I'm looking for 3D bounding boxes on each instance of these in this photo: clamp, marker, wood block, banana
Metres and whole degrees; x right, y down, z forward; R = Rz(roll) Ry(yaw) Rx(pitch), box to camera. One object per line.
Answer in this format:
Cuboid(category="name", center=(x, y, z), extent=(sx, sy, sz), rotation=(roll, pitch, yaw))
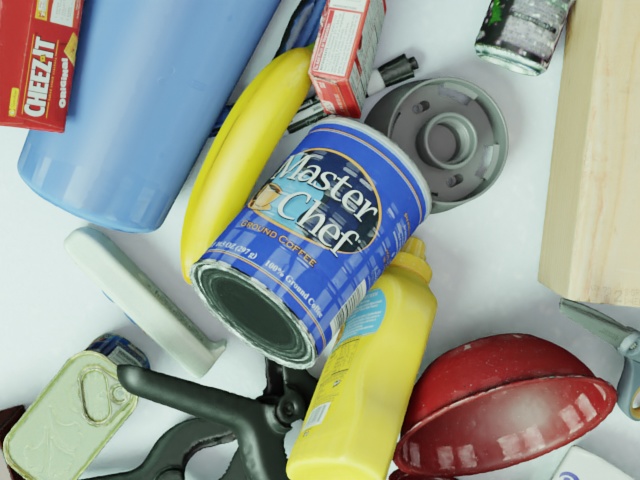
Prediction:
Cuboid(category="clamp", center=(-0.117, 0.180, 0.777), extent=(0.120, 0.039, 0.171), rotation=(42, 69, 8))
Cuboid(category="marker", center=(0.015, -0.104, 0.774), extent=(0.121, 0.020, 0.020), rotation=(-25, 96, 3))
Cuboid(category="clamp", center=(-0.028, 0.111, 0.771), extent=(0.210, 0.036, 0.164), rotation=(52, 59, -18))
Cuboid(category="wood block", center=(0.216, -0.062, 0.743), extent=(0.090, 0.091, 0.206), rotation=(5, 96, -2))
Cuboid(category="banana", center=(-0.050, -0.055, 0.732), extent=(0.037, 0.069, 0.198), rotation=(33, 95, 24))

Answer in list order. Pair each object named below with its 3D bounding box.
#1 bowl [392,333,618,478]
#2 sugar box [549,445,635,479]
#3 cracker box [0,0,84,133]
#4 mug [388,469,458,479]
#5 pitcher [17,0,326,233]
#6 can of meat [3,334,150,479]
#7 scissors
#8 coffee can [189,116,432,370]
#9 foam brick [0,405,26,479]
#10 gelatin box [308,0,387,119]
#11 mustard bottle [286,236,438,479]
Cuboid(category="bowl", center=(0.122, 0.111, 0.752), extent=(0.162, 0.162, 0.055), rotation=(-15, 59, 2))
Cuboid(category="sugar box", center=(0.175, 0.244, 0.760), extent=(0.093, 0.048, 0.176), rotation=(31, 76, 15))
Cuboid(category="cracker box", center=(-0.247, -0.165, 0.690), extent=(0.214, 0.072, 0.164), rotation=(14, 97, 34))
Cuboid(category="mug", center=(0.089, 0.226, 0.783), extent=(0.117, 0.093, 0.081), rotation=(11, 104, -38))
Cuboid(category="pitcher", center=(-0.101, -0.129, 0.726), extent=(0.149, 0.145, 0.243), rotation=(27, 99, 9))
Cuboid(category="can of meat", center=(-0.169, 0.120, 0.766), extent=(0.057, 0.084, 0.102), rotation=(39, 95, -4))
Cuboid(category="scissors", center=(0.208, 0.087, 0.742), extent=(0.201, 0.016, 0.096), rotation=(8, 119, -38))
Cuboid(category="coffee can", center=(-0.005, 0.001, 0.717), extent=(0.103, 0.103, 0.140), rotation=(41, 65, -4))
Cuboid(category="foam brick", center=(-0.240, 0.160, 0.774), extent=(0.051, 0.078, 0.053), rotation=(-17, 96, 0))
Cuboid(category="gelatin box", center=(0.020, -0.137, 0.732), extent=(0.030, 0.073, 0.089), rotation=(13, 80, 11))
Cuboid(category="mustard bottle", center=(0.038, 0.080, 0.744), extent=(0.058, 0.096, 0.191), rotation=(27, 62, -12))
